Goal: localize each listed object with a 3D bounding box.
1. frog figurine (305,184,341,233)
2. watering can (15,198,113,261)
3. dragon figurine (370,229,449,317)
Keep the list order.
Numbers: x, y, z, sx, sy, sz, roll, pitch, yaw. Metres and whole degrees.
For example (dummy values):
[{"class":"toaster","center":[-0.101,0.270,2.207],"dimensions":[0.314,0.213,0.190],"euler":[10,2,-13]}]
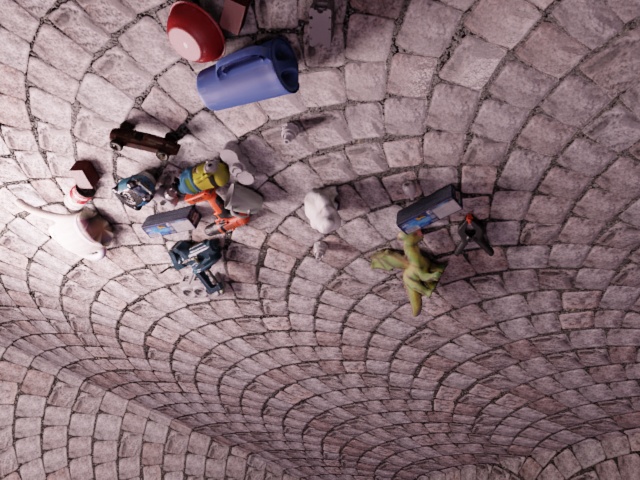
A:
[{"class":"frog figurine","center":[0.005,-0.077,1.526],"dimensions":[0.122,0.163,0.134],"euler":[18,137,-4]},{"class":"watering can","center":[-0.878,-0.046,1.812],"dimensions":[0.223,0.106,0.342],"euler":[-18,130,28]},{"class":"dragon figurine","center":[0.283,0.105,1.725],"dimensions":[0.243,0.125,0.400],"euler":[27,136,10]}]
